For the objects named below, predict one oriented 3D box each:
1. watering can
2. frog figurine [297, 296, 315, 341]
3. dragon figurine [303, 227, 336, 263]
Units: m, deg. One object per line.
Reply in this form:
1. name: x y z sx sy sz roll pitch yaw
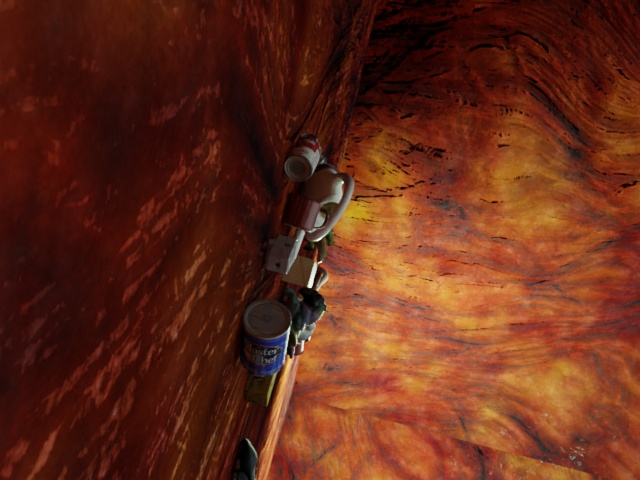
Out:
1. watering can: -0.022 -0.076 1.473 0.103 0.230 0.342 27 -57 -27
2. frog figurine: -0.069 0.273 1.837 0.139 0.158 0.122 39 17 27
3. dragon figurine: 0.006 -0.092 1.832 0.122 0.239 0.416 2 17 -5
